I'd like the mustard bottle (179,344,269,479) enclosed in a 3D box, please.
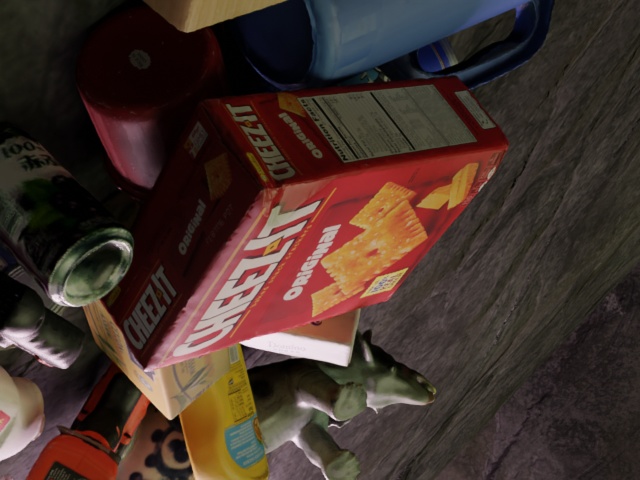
[{"bbox_3d":[-0.085,0.162,0.925,0.058,0.191,0.096,-15,178,15],"label":"mustard bottle"}]

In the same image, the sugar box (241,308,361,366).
[{"bbox_3d":[-0.005,0.001,0.802,0.048,0.093,0.176,95,8,-62],"label":"sugar box"}]

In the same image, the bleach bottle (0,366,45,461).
[{"bbox_3d":[-0.243,0.104,0.691,0.102,0.068,0.250,-46,161,0],"label":"bleach bottle"}]

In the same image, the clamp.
[{"bbox_3d":[-0.169,0.040,0.581,0.039,0.120,0.171,-57,153,-9],"label":"clamp"}]

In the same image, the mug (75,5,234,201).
[{"bbox_3d":[-0.086,-0.090,0.621,0.117,0.093,0.081,-61,161,-24],"label":"mug"}]

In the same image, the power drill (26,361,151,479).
[{"bbox_3d":[-0.193,0.185,0.838,0.184,0.057,0.187,-61,-174,10],"label":"power drill"}]

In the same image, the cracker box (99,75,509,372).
[{"bbox_3d":[-0.006,-0.012,0.644,0.213,0.072,0.164,-14,149,-44],"label":"cracker box"}]

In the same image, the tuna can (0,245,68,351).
[{"bbox_3d":[-0.196,0.029,0.685,0.086,0.034,0.086,-39,158,-20],"label":"tuna can"}]

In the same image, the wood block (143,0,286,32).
[{"bbox_3d":[-0.038,-0.211,0.482,0.090,0.090,0.206,-29,152,-41],"label":"wood block"}]

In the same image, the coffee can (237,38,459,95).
[{"bbox_3d":[0.018,-0.099,0.771,0.140,0.103,0.103,-39,158,-20],"label":"coffee can"}]

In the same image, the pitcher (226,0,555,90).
[{"bbox_3d":[0.061,-0.174,0.676,0.242,0.149,0.145,-31,167,-29],"label":"pitcher"}]
